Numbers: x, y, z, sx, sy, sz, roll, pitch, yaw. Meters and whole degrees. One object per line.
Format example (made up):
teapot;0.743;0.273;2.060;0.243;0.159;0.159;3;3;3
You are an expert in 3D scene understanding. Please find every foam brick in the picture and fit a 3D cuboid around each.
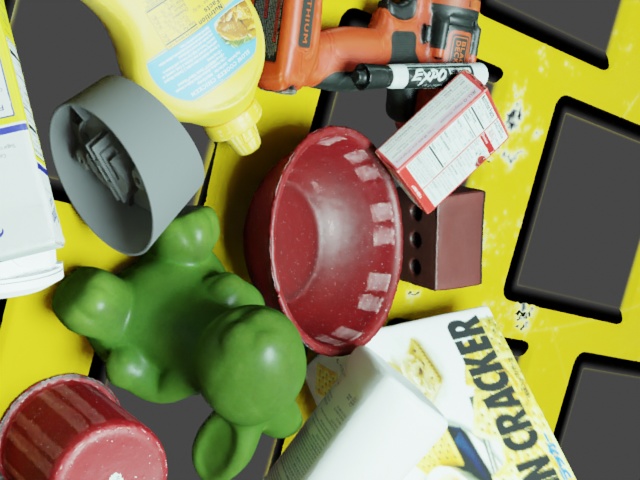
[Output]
foam brick;0.094;-0.004;0.848;0.051;0.053;0.078;-10;106;-35

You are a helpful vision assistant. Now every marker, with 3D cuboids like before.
marker;0.071;-0.116;0.754;0.120;0.020;0.020;-8;106;-38

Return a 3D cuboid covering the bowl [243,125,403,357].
bowl;-0.005;0.001;0.756;0.161;0.055;0.162;1;89;-54

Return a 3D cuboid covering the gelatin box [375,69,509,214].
gelatin box;0.091;-0.071;0.777;0.089;0.030;0.073;-44;147;1

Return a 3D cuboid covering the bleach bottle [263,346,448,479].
bleach bottle;-0.023;0.191;0.709;0.068;0.102;0.251;40;91;-10

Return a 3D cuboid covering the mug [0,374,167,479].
mug;-0.159;0.150;0.681;0.117;0.082;0.093;-42;123;-21

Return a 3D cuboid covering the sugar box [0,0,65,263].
sugar box;-0.201;-0.071;0.561;0.093;0.048;0.176;-13;92;-7

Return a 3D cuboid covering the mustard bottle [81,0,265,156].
mustard bottle;-0.088;-0.134;0.676;0.096;0.058;0.191;-42;122;-20

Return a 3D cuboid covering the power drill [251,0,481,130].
power drill;0.040;-0.166;0.762;0.187;0.057;0.184;1;101;-37
